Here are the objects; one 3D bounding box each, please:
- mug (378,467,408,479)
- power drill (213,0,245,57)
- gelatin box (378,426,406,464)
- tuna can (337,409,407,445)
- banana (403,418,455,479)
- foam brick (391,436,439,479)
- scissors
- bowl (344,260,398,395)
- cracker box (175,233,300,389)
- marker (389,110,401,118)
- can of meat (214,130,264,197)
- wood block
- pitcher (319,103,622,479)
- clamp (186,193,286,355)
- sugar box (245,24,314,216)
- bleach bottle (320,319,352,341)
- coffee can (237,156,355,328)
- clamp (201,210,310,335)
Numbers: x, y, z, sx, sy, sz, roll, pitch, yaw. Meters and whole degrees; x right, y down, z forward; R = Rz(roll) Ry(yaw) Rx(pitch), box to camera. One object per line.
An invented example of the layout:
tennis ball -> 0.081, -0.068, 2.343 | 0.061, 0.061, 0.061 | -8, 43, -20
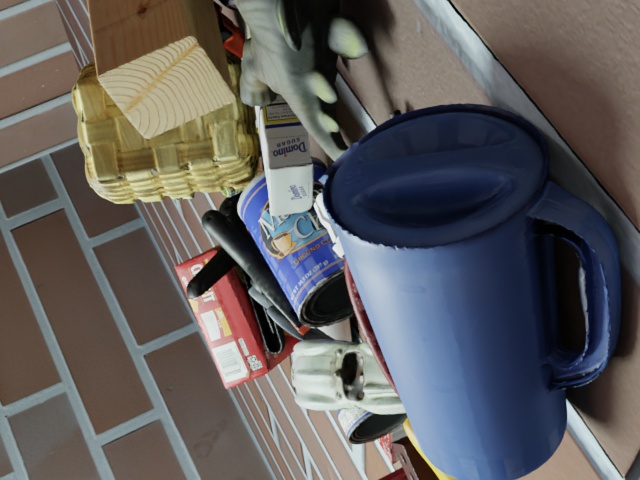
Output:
mug -> 0.101, 0.291, 1.197 | 0.093, 0.081, 0.117 | 68, 167, -10
power drill -> -0.155, -0.284, 1.132 | 0.188, 0.057, 0.184 | 67, -168, 14
gelatin box -> 0.078, 0.215, 1.272 | 0.073, 0.030, 0.089 | 57, 165, 35
tuna can -> 0.062, 0.184, 1.152 | 0.086, 0.086, 0.034 | 87, 157, -59
banana -> 0.137, 0.259, 1.037 | 0.037, 0.070, 0.198 | -49, -55, -70
foam brick -> 0.116, 0.234, 1.097 | 0.078, 0.051, 0.053 | 65, 168, 4
scissors -> 0.004, 0.115, 1.187 | 0.201, 0.016, 0.096 | 37, -175, -13
bowl -> 0.081, 0.073, 0.937 | 0.162, 0.055, 0.162 | 60, 167, 24
cracker box -> -0.082, 0.074, 1.358 | 0.164, 0.072, 0.213 | 67, -157, -3
marker -> 0.080, -0.042, 0.813 | 0.121, 0.020, 0.020 | 67, 168, -4
can of meat -> -0.088, -0.109, 1.236 | 0.057, 0.084, 0.102 | 49, 159, 53
wood block -> -0.148, -0.205, 0.943 | 0.090, 0.091, 0.206 | 56, -164, -53
pitcher -> 0.101, 0.047, 0.678 | 0.149, 0.145, 0.243 | -110, 1, -52
clamp -> -0.083, 0.022, 1.255 | 0.164, 0.036, 0.210 | 47, -141, -39
sugar box -> -0.037, -0.121, 0.980 | 0.093, 0.048, 0.176 | 92, 167, -65
bleach bottle -> -0.001, 0.089, 1.296 | 0.103, 0.068, 0.251 | 57, 167, 38
coffee can -> -0.007, 0.001, 1.059 | 0.140, 0.102, 0.103 | 59, 166, 28
clamp -> -0.061, 0.033, 1.126 | 0.120, 0.039, 0.172 | 36, -176, -42
